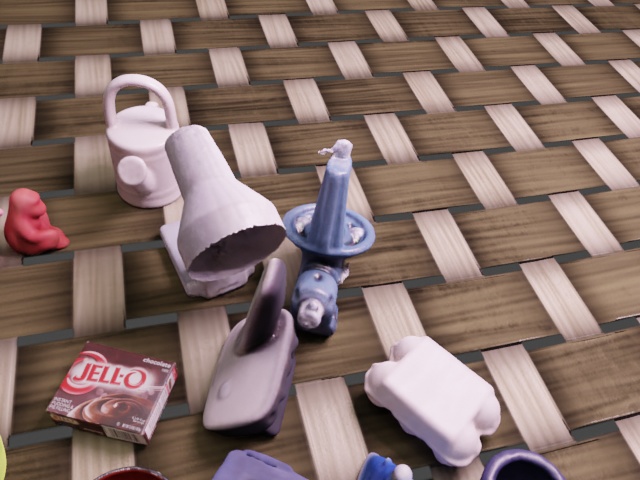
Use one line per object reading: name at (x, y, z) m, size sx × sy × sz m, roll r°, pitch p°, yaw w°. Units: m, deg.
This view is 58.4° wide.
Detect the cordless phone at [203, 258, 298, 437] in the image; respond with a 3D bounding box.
cordless phone at (-0.071, 0.117, 0.612) m, size 0.094 × 0.185 × 0.147 m, roll 8°, pitch 49°, yaw 0°

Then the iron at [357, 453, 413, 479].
iron at (0.083, 0.295, 0.509) m, size 0.119 × 0.141 × 0.258 m, roll -4°, pitch 50°, yaw -11°

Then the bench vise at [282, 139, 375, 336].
bench vise at (0.018, 0.002, 0.702) m, size 0.121 × 0.220 × 0.207 m, roll -3°, pitch 50°, yaw -10°

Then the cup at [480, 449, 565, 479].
cup at (0.187, 0.279, 0.568) m, size 0.091 × 0.095 × 0.118 m, roll 31°, pitch 52°, yaw 18°

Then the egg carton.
egg carton at (0.130, 0.182, 0.661) m, size 0.150 × 0.069 × 0.107 m, roll 37°, pitch 54°, yaw 22°

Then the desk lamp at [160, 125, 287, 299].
desk lamp at (-0.134, -0.019, 0.703) m, size 0.118 × 0.213 × 0.202 m, roll -20°, pitch 55°, yaw -23°

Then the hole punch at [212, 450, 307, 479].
hole punch at (-0.061, 0.258, 0.554) m, size 0.108 × 0.091 × 0.101 m, roll 20°, pitch 49°, yaw 9°

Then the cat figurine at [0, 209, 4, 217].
cat figurine at (-0.460, -0.016, 0.716) m, size 0.127 × 0.118 × 0.067 m, roll 12°, pitch 49°, yaw 2°

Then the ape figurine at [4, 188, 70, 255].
ape figurine at (-0.381, -0.029, 0.756) m, size 0.076 × 0.092 × 0.077 m, roll -9°, pitch 51°, yaw -15°

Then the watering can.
watering can at (-0.245, -0.140, 0.804) m, size 0.101 × 0.194 × 0.172 m, roll -16°, pitch 53°, yaw -20°
